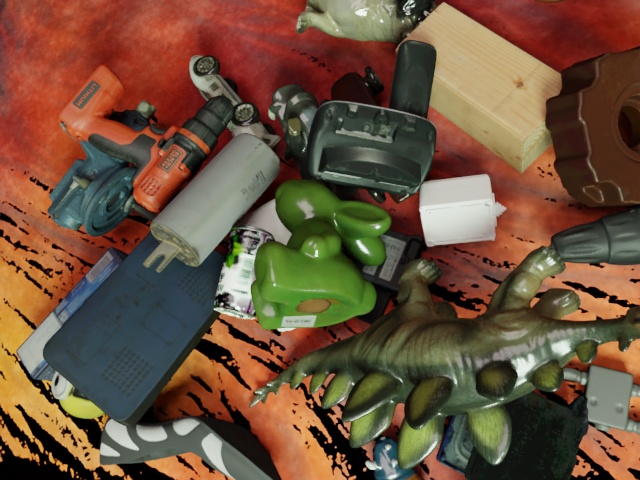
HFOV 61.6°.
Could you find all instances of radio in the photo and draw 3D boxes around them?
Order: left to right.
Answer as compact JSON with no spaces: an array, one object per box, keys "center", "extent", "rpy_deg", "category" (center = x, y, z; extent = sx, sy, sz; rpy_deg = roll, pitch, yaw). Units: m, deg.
[{"center":[-0.213,0.097,0.666],"extent":[0.131,0.073,0.229],"rpy_deg":[35,63,2],"category":"radio"}]

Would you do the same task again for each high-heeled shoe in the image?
[{"center":[-0.167,0.271,0.649],"extent":[0.249,0.086,0.145],"rpy_deg":[30,87,29],"category":"high-heeled shoe"}]

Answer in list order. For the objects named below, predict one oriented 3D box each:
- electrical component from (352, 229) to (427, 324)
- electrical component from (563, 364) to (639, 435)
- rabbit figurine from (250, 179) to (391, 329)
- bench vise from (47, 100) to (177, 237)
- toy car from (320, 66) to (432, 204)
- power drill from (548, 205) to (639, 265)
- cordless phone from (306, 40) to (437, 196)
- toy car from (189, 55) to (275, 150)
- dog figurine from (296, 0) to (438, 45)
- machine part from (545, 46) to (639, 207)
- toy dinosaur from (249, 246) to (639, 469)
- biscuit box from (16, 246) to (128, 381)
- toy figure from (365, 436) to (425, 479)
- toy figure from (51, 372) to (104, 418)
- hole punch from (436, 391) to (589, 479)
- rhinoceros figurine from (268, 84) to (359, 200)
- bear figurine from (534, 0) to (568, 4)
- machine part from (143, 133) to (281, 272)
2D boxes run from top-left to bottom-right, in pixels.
[{"center":[0.075,0.043,0.660],"extent":[0.075,0.047,0.119],"rpy_deg":[24,79,25],"category":"electrical component"},{"center":[0.297,0.165,0.557],"extent":[0.094,0.021,0.063],"rpy_deg":[12,77,21],"category":"electrical component"},{"center":[-0.001,-0.002,0.595],"extent":[0.159,0.121,0.170],"rpy_deg":[-4,58,-3],"category":"rabbit figurine"},{"center":[-0.268,-0.080,0.784],"extent":[0.241,0.129,0.223],"rpy_deg":[36,76,5],"category":"bench vise"},{"center":[0.075,-0.138,0.716],"extent":[0.089,0.053,0.202],"rpy_deg":[-34,70,16],"category":"toy car"},{"center":[0.379,0.053,0.544],"extent":[0.232,0.085,0.207],"rpy_deg":[-18,60,9],"category":"power drill"},{"center":[0.067,-0.151,0.623],"extent":[0.147,0.089,0.184],"rpy_deg":[10,86,-6],"category":"cordless phone"},{"center":[-0.132,-0.199,0.795],"extent":[0.056,0.073,0.202],"rpy_deg":[-39,65,2],"category":"toy car"},{"center":[0.074,-0.338,0.774],"extent":[0.191,0.121,0.172],"rpy_deg":[14,46,-4],"category":"dog figurine"},{"center":[0.328,-0.120,0.573],"extent":[0.179,0.056,0.179],"rpy_deg":[-1,92,-16],"category":"machine part"},{"center":[0.096,0.118,0.544],"extent":[0.472,0.105,0.198],"rpy_deg":[-20,28,47],"category":"toy dinosaur"},{"center":[-0.332,0.106,0.767],"extent":[0.059,0.062,0.202],"rpy_deg":[41,88,26],"category":"biscuit box"},{"center":[0.093,0.286,0.566],"extent":[0.058,0.064,0.154],"rpy_deg":[-50,52,40],"category":"toy figure"},{"center":[-0.281,0.153,0.724],"extent":[0.089,0.082,0.180],"rpy_deg":[38,79,0],"category":"toy figure"},{"center":[0.193,0.206,0.553],"extent":[0.116,0.092,0.142],"rpy_deg":[27,77,-11],"category":"hole punch"},{"center":[-0.009,-0.126,0.717],"extent":[0.073,0.112,0.190],"rpy_deg":[-21,79,-10],"category":"rhinoceros figurine"},{"center":[0.311,-0.417,0.694],"extent":[0.120,0.132,0.195],"rpy_deg":[2,79,17],"category":"bear figurine"},{"center":[-0.126,-0.052,0.668],"extent":[0.079,0.079,0.243],"rpy_deg":[25,61,24],"category":"machine part"}]
